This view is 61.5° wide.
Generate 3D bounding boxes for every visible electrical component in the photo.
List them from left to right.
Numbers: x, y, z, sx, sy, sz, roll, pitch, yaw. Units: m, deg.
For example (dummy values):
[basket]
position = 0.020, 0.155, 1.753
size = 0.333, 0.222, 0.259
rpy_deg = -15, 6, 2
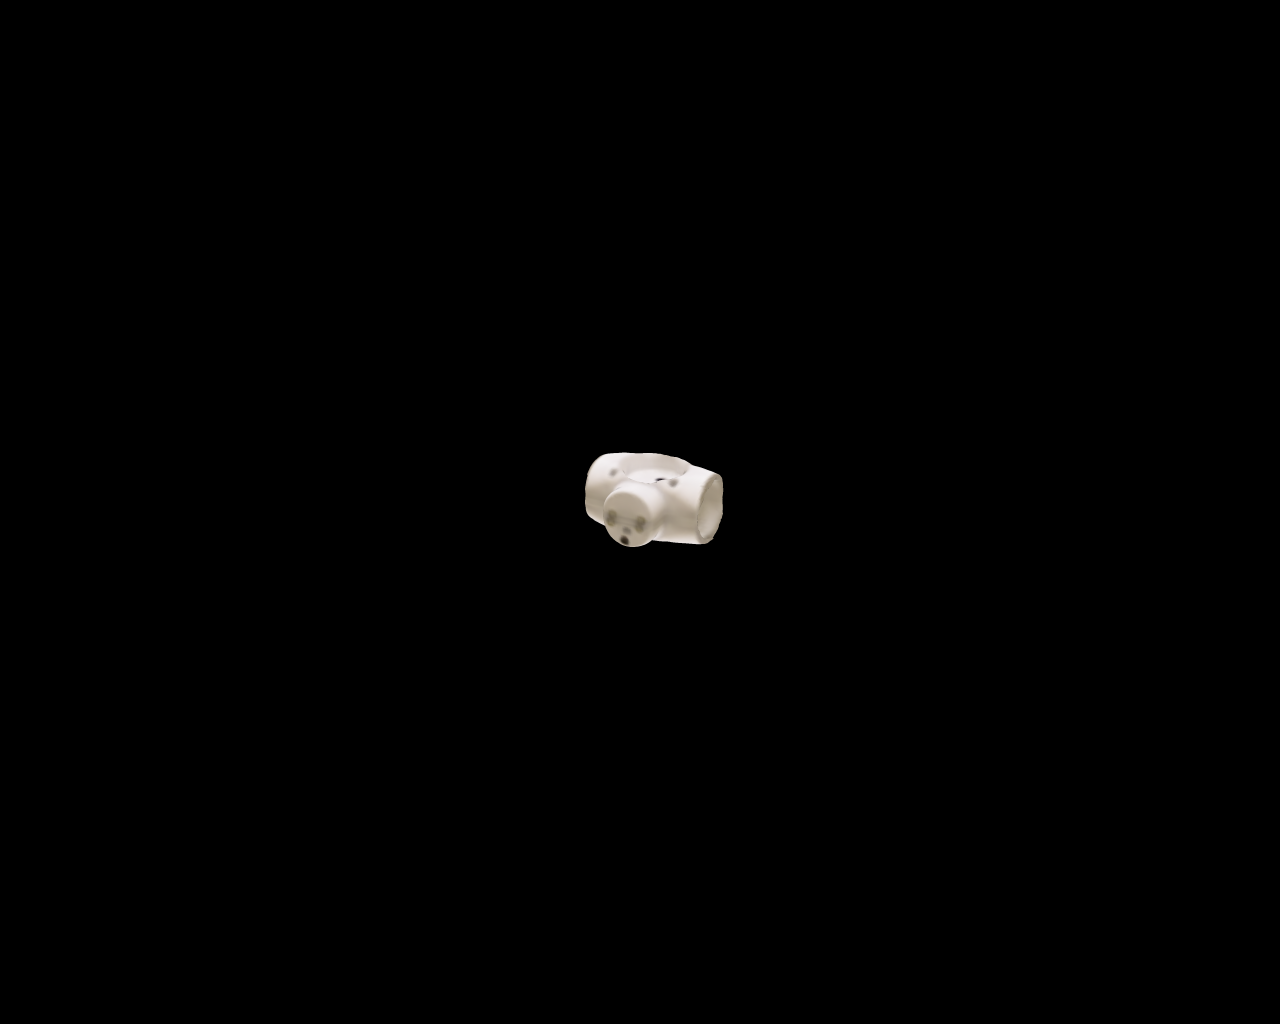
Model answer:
[electrical component]
position = 0.001, -0.003, 0.650
size = 0.077, 0.044, 0.079
rpy_deg = 12, 28, 25
